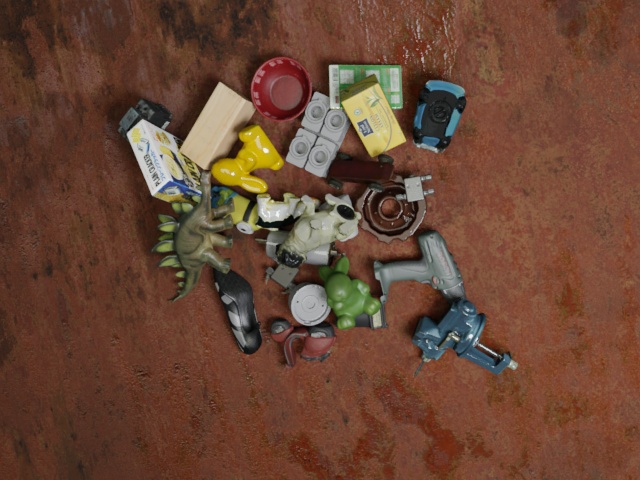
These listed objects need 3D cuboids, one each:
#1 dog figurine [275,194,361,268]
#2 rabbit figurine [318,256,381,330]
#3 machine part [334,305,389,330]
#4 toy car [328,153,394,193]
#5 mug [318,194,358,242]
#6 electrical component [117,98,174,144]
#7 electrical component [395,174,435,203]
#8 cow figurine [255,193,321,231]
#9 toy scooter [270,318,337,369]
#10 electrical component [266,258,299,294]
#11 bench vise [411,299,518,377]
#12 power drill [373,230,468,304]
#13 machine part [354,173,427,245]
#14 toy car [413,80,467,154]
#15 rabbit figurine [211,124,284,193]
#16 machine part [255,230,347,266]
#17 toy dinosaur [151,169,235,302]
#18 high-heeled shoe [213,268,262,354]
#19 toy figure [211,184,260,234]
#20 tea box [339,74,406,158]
[{"bbox_3d":[-0.005,-0.007,1.304,0.172,0.121,0.190,9,138,-21],"label":"dog figurine"},{"bbox_3d":[0.063,0.118,1.310,0.121,0.170,0.159,-24,63,8],"label":"rabbit figurine"},{"bbox_3d":[0.104,0.201,1.394,0.139,0.039,0.084,-9,102,12],"label":"machine part"},{"bbox_3d":[0.101,-0.163,1.308,0.202,0.053,0.089,10,76,44],"label":"toy car"},{"bbox_3d":[0.043,-0.047,1.360,0.110,0.081,0.107,-26,97,7],"label":"mug"},{"bbox_3d":[-0.467,-0.311,1.425,0.058,0.134,0.115,44,102,8],"label":"electrical component"},{"bbox_3d":[0.224,-0.124,1.286,0.094,0.021,0.063,-11,91,11],"label":"electrical component"},{"bbox_3d":[-0.081,-0.069,1.374,0.167,0.068,0.098,0,105,-14],"label":"cow figurine"},{"bbox_3d":[-0.045,0.281,1.417,0.184,0.075,0.135,3,96,16],"label":"toy scooter"},{"bbox_3d":[-0.100,0.096,1.429,0.102,0.045,0.078,28,73,6],"label":"electrical component"},{"bbox_3d":[0.350,0.256,1.291,0.241,0.129,0.223,30,118,5],"label":"bench vise"},{"bbox_3d":[0.244,0.102,1.327,0.207,0.086,0.231,-13,101,18],"label":"power drill"},{"bbox_3d":[0.177,-0.078,1.337,0.180,0.056,0.179,1,94,12],"label":"machine part"},{"bbox_3d":[0.279,-0.288,1.267,0.109,0.103,0.161,14,102,11],"label":"toy car"},{"bbox_3d":[-0.191,-0.195,1.382,0.173,0.122,0.162,-32,111,-5],"label":"rabbit figurine"},{"bbox_3d":[-0.050,0.020,1.391,0.243,0.079,0.079,8,98,11],"label":"machine part"},{"bbox_3d":[-0.322,0.013,1.376,0.199,0.105,0.470,8,130,-7],"label":"toy dinosaur"},{"bbox_3d":[-0.233,0.192,1.471,0.249,0.086,0.145,53,138,22],"label":"high-heeled shoe"},{"bbox_3d":[-0.226,-0.088,1.419,0.180,0.082,0.089,36,105,10],"label":"toy figure"},{"bbox_3d":[0.126,-0.293,1.279,0.098,0.068,0.169,-26,126,15],"label":"tea box"}]
